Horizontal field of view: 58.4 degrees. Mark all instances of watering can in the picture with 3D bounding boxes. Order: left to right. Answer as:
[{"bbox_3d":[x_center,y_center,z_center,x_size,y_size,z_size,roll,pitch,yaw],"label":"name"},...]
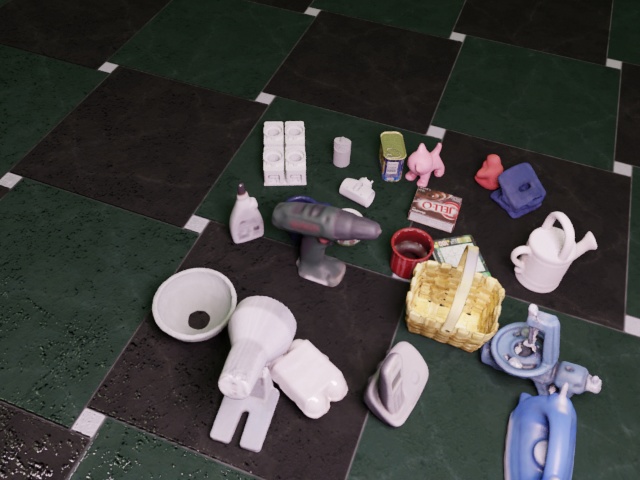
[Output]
[{"bbox_3d":[0.498,0.016,1.220,0.173,0.194,0.100,-23,56,-19],"label":"watering can"}]

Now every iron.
[{"bbox_3d":[0.385,0.371,0.965,0.118,0.141,0.258,14,52,9],"label":"iron"}]

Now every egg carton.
[{"bbox_3d":[-0.024,0.261,1.083,0.107,0.069,0.150,-37,61,-27],"label":"egg carton"}]

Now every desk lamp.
[{"bbox_3d":[-0.120,0.233,1.009,0.118,0.214,0.203,12,52,8],"label":"desk lamp"}]

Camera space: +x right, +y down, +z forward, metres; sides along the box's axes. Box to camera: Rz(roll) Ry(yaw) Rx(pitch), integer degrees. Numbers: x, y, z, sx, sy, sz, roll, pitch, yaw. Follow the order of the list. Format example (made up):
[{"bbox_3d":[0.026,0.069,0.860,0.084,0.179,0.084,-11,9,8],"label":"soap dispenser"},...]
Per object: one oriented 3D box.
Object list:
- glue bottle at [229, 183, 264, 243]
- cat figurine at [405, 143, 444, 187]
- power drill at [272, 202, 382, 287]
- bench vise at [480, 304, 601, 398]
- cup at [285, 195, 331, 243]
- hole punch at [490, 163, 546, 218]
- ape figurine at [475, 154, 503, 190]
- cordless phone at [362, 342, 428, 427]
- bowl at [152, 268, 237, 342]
[{"bbox_3d":[-0.167,-0.064,1.271,0.078,0.173,0.037,-17,54,-15],"label":"glue bottle"},{"bbox_3d":[0.262,-0.196,1.430,0.067,0.118,0.128,38,60,25],"label":"cat figurine"},{"bbox_3d":[0.011,0.004,1.201,0.229,0.208,0.076,17,53,12],"label":"power drill"},{"bbox_3d":[0.418,0.200,1.054,0.207,0.220,0.121,11,52,7],"label":"bench vise"},{"bbox_3d":[-0.031,-0.044,1.311,0.118,0.095,0.091,-14,53,-13],"label":"cup"},{"bbox_3d":[0.490,-0.123,1.397,0.109,0.091,0.101,-25,56,-20],"label":"hole punch"},{"bbox_3d":[0.430,-0.178,1.439,0.078,0.092,0.076,-14,53,-13],"label":"ape figurine"},{"bbox_3d":[0.145,0.238,1.034,0.094,0.185,0.148,25,55,17],"label":"cordless phone"},{"bbox_3d":[-0.250,0.143,1.165,0.167,0.075,0.167,1,51,-1],"label":"bowl"}]
